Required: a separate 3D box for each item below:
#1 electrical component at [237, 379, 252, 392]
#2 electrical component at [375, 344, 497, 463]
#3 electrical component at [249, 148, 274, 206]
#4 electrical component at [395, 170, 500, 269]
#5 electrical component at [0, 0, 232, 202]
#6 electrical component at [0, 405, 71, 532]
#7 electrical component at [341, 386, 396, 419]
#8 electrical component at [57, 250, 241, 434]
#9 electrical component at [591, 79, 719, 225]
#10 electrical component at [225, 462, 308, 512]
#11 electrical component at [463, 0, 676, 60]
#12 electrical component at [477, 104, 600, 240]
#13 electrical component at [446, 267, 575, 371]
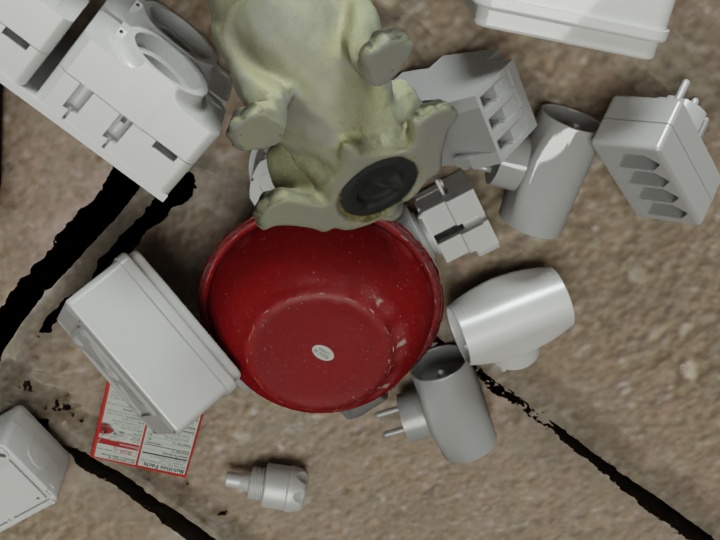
[{"bbox_3d":[-0.053,0.048,0.752,0.081,0.043,0.043,-29,115,14],"label":"electrical component"},{"bbox_3d":[0.051,0.102,0.783,0.079,0.043,0.077,-17,117,8],"label":"electrical component"},{"bbox_3d":[-0.032,-0.059,0.690,0.080,0.051,0.080,0,119,-1],"label":"electrical component"},{"bbox_3d":[0.054,-0.030,0.711,0.055,0.048,0.066,-27,116,5],"label":"electrical component"},{"bbox_3d":[-0.162,-0.137,0.614,0.186,0.105,0.060,37,112,-19],"label":"electrical component"},{"bbox_3d":[-0.272,0.152,0.795,0.096,0.061,0.061,-29,115,14],"label":"electrical component"},{"bbox_3d":[0.007,0.075,0.768,0.062,0.043,0.043,-34,114,14],"label":"electrical component"},{"bbox_3d":[-0.140,0.050,0.699,0.056,0.109,0.108,-41,96,-20],"label":"electrical component"},{"bbox_3d":[0.195,-0.084,0.676,0.083,0.047,0.075,45,67,-43],"label":"electrical component"},{"bbox_3d":[-0.072,0.164,0.820,0.061,0.035,0.035,9,118,-3],"label":"electrical component"},{"bbox_3d":[0.120,-0.166,0.619,0.113,0.078,0.057,10,115,-6],"label":"electrical component"},{"bbox_3d":[0.106,-0.068,0.691,0.079,0.044,0.077,15,117,-9],"label":"electrical component"},{"bbox_3d":[0.106,0.043,0.749,0.077,0.043,0.079,-21,137,-5],"label":"electrical component"}]
